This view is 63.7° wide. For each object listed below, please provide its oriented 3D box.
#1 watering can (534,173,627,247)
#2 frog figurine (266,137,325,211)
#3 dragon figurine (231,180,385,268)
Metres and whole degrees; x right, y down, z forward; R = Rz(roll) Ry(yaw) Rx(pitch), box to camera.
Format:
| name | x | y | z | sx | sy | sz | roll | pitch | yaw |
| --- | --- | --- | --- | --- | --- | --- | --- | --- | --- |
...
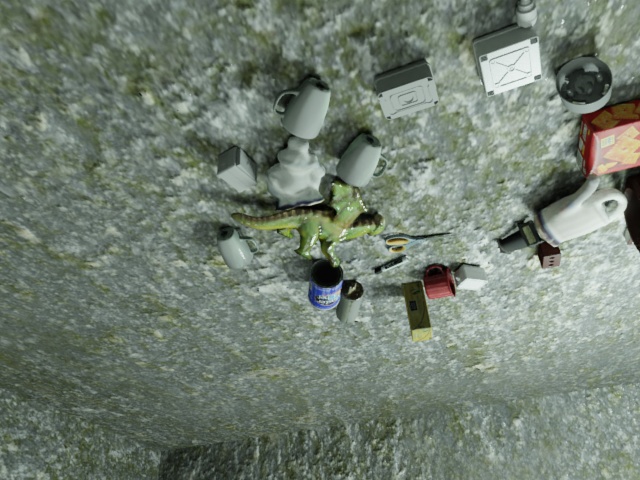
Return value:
| name | x | y | z | sx | sy | sz | roll | pitch | yaw |
| --- | --- | --- | --- | --- | --- | --- | --- | --- | --- |
| watering can | 0.655 | -0.077 | 1.322 | 0.222 | 0.106 | 0.345 | -29 | 150 | 31 |
| frog figurine | -0.059 | -0.160 | 1.182 | 0.137 | 0.125 | 0.157 | -4 | 109 | 14 |
| dragon figurine | 0.004 | -0.067 | 1.325 | 0.407 | 0.125 | 0.239 | 20 | 120 | -33 |
